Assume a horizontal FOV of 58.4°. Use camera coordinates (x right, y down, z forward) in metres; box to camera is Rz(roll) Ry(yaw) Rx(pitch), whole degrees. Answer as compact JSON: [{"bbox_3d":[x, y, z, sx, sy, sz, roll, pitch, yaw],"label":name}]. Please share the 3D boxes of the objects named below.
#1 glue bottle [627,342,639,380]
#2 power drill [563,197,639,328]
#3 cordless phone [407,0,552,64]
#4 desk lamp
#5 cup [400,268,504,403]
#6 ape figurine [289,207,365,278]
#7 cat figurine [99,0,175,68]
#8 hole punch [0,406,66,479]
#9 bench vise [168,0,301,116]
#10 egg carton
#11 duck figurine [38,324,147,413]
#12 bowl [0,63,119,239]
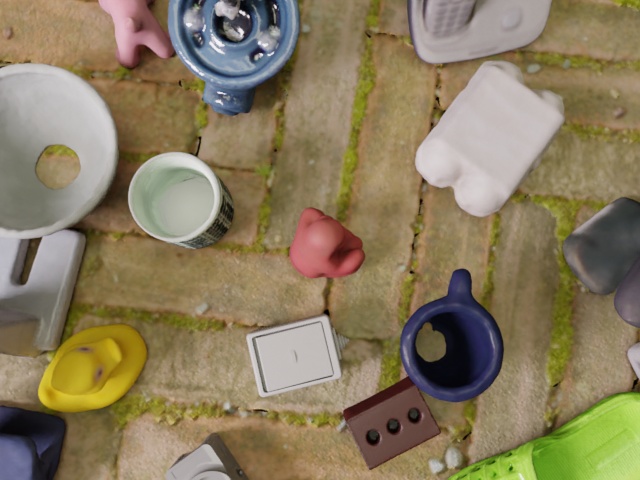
[{"bbox_3d":[0.347,0.129,0.507,0.037,0.173,0.078,-27,85,-4],"label":"glue bottle"},{"bbox_3d":[0.306,-0.001,0.501,0.230,0.208,0.075,-37,86,-5],"label":"power drill"},{"bbox_3d":[0.162,-0.247,0.534,0.147,0.185,0.094,-14,84,-3],"label":"cordless phone"},{"bbox_3d":[-0.307,0.069,0.474,0.118,0.213,0.203,12,84,0],"label":"desk lamp"},{"bbox_3d":[0.117,0.087,0.544,0.091,0.095,0.118,9,84,0],"label":"cup"},{"bbox_3d":[0.005,0.002,0.551,0.076,0.092,0.078,-25,85,-4],"label":"ape figurine"},{"bbox_3d":[-0.199,-0.250,0.558,0.067,0.117,0.128,-22,85,-3],"label":"cat figurine"},{"bbox_3d":[-0.299,0.211,0.521,0.108,0.091,0.101,9,84,-1],"label":"hole punch"},{"bbox_3d":[-0.080,-0.238,0.509,0.121,0.219,0.207,-2,84,-2],"label":"bench vise"},{"bbox_3d":[0.172,-0.102,0.578,0.107,0.069,0.150,36,84,2],"label":"egg carton"},{"bbox_3d":[-0.221,0.123,0.535,0.104,0.086,0.077,-33,86,-5],"label":"duck figurine"},{"bbox_3d":[-0.270,-0.081,0.560,0.167,0.074,0.167,0,84,-2],"label":"bowl"}]
